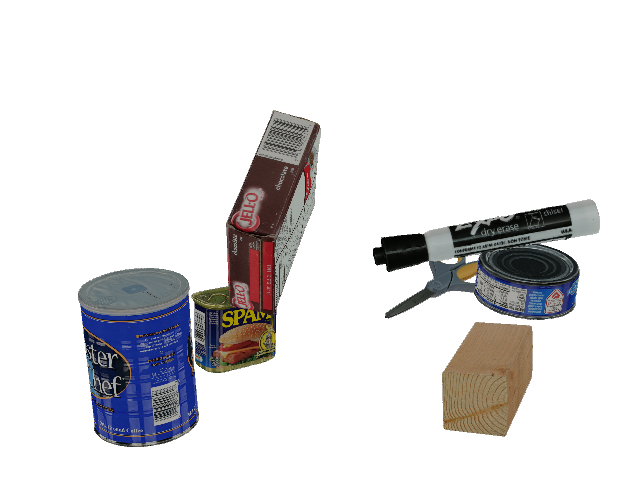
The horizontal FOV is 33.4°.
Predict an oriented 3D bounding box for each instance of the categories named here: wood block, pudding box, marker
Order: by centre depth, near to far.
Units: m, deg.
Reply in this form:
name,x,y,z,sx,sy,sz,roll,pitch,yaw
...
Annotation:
name,x,y,z,sx,sy,sz,roll,pitch,yaw
marker,0.088,-0.002,0.572,0.121,0.020,0.020,-11,0,0
pudding box,-0.033,-0.019,0.743,0.039,0.113,0.090,15,-38,8
wood block,0.245,0.196,1.544,0.091,0.090,0.205,3,17,20

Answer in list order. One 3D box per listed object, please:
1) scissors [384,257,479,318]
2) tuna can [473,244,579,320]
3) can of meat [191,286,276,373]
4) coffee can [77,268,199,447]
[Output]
name,x,y,z,sx,sy,sz,roll,pitch,yaw
scissors,0.127,0.044,1.256,0.201,0.016,0.096,-10,40,-35
tuna can,0.174,0.032,0.900,0.086,0.034,0.086,2,24,-1
can of meat,-0.099,0.101,1.247,0.101,0.084,0.058,-9,19,-36
coffee can,-0.171,0.109,1.013,0.103,0.140,0.103,-2,19,1
